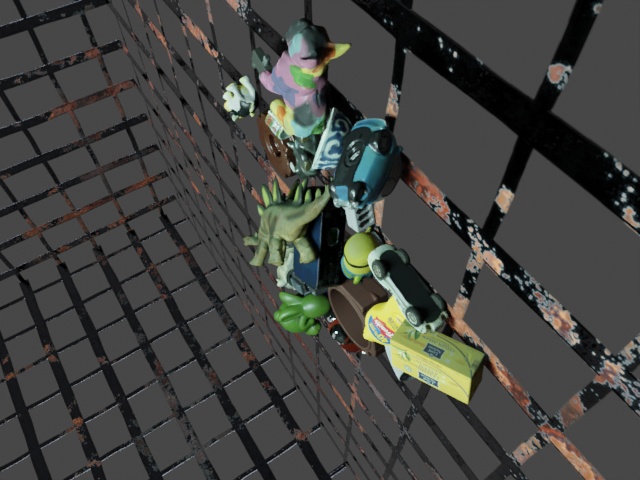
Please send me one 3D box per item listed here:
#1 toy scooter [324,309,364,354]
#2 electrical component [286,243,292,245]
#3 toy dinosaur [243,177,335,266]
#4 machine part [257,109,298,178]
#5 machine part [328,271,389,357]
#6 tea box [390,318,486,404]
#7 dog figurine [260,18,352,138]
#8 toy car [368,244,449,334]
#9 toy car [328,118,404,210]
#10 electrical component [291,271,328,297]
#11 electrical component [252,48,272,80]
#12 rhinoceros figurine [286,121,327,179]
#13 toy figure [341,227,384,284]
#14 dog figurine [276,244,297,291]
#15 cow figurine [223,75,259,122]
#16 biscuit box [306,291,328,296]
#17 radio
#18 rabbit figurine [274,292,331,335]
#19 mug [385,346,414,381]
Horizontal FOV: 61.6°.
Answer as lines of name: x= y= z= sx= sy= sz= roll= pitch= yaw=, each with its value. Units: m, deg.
toy scooter: x=0.079 y=0.259 z=1.523 sx=0.135 sy=0.075 sz=0.184 roll=39 pitch=-168 yaw=-17
electrical component: x=-0.095 y=-0.032 z=1.584 sx=0.078 sy=0.045 sz=0.102 roll=128 pitch=146 yaw=-62
toy dinosaur: x=-0.076 y=-0.043 z=1.218 sx=0.472 sy=0.105 sz=0.198 roll=-13 pitch=81 yaw=57
machine part: x=-0.096 y=-0.239 z=1.330 sx=0.179 sy=0.056 sz=0.179 roll=53 pitch=161 yaw=27
machine part: x=0.104 y=0.177 z=1.346 sx=0.202 sy=0.087 sz=0.200 roll=43 pitch=154 yaw=42
tea box: x=0.225 y=0.232 z=1.042 sx=0.170 sy=0.068 sz=0.098 roll=21 pitch=142 yaw=30
dog figurine: x=-0.017 y=-0.288 z=0.972 sx=0.219 sy=0.108 sz=0.191 roll=5 pitch=120 yaw=65
toy car: x=0.172 y=0.094 z=1.061 sx=0.202 sy=0.073 sz=0.056 roll=55 pitch=157 yaw=21
toy car: x=0.089 y=-0.120 z=0.918 sx=0.103 sy=0.161 sz=0.109 roll=20 pitch=176 yaw=-31
electrical component: x=-0.010 y=0.093 z=1.452 sx=0.115 sy=0.134 sz=0.058 roll=35 pitch=147 yaw=58
electrical component: x=-0.135 y=-0.410 z=1.240 sx=0.063 sy=0.021 sz=0.094 roll=61 pitch=162 yaw=4
rhinoceros figurine: x=-0.031 y=-0.204 z=1.176 sx=0.112 sy=0.073 sz=0.190 roll=49 pitch=158 yaw=30
toy figure: x=0.088 y=0.044 z=1.189 sx=0.082 sy=0.089 sz=0.180 roll=52 pitch=158 yaw=11
dog figurine: x=-0.087 y=0.075 z=1.588 sx=0.191 sy=0.172 sz=0.121 roll=9 pitch=115 yaw=59
cow figurine: x=-0.207 y=-0.362 z=1.437 sx=0.098 sy=0.068 sz=0.167 roll=57 pitch=163 yaw=-5
biscuit box: x=0.000 y=0.145 z=1.616 sx=0.203 sy=0.059 sz=0.062 roll=12 pitch=126 yaw=67
radio: x=-0.003 y=-0.004 z=1.275 sx=0.131 sy=0.073 sz=0.229 roll=35 pitch=128 yaw=53
rabbit figurine: x=-0.045 y=0.186 z=1.503 sx=0.170 sy=0.159 sz=0.121 roll=-34 pitch=50 yaw=50
mug: x=0.196 y=0.266 z=1.256 sx=0.109 sy=0.081 sz=0.107 roll=75 pitch=170 yaw=-57
